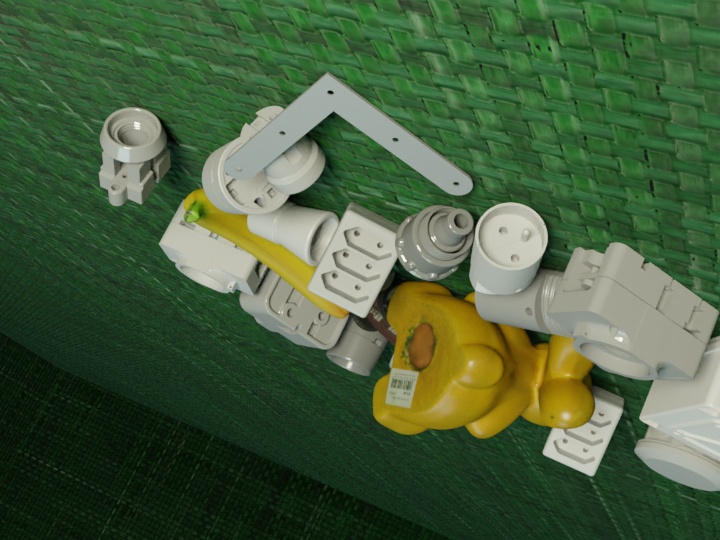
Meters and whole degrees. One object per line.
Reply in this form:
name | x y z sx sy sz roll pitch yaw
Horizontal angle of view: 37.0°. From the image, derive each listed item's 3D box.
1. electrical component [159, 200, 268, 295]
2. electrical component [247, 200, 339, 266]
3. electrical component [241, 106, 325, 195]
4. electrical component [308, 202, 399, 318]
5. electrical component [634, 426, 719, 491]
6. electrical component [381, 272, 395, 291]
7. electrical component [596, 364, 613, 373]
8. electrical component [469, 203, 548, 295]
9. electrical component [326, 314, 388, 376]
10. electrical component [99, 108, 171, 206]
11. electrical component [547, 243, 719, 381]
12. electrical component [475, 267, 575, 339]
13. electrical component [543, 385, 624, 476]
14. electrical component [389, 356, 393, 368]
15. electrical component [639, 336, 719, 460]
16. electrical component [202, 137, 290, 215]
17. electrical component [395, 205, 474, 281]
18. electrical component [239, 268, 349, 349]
electrical component | -0.132 -0.016 0.983 0.089 0.055 0.050 23 164 12
electrical component | -0.054 -0.035 0.834 0.065 0.044 0.044 24 165 26
electrical component | -0.050 -0.078 0.693 0.040 0.040 0.046 13 154 40
electrical component | 0.000 -0.012 0.792 0.047 0.065 0.076 27 -167 -3
electrical component | 0.270 0.144 0.877 0.080 0.051 0.080 24 164 7
electrical component | 0.000 0.000 0.863 0.046 0.040 0.040 -1 150 48
electrical component | 0.178 0.051 0.738 0.043 0.043 0.062 21 165 18
electrical component | 0.093 -0.008 0.683 0.043 0.043 0.081 23 164 10
electrical component | -0.003 0.076 1.093 0.055 0.047 0.055 24 164 7
electrical component | -0.170 -0.089 0.810 0.048 0.066 0.055 24 145 8
electrical component | 0.168 0.031 0.667 0.089 0.055 0.050 32 163 -21
electrical component | 0.123 0.020 0.725 0.081 0.043 0.043 11 158 44
electrical component | 0.198 0.132 0.943 0.047 0.065 0.077 23 -167 12
electrical component | 0.062 0.095 1.079 0.061 0.035 0.035 23 164 4
electrical component | 0.263 0.096 0.724 0.109 0.056 0.108 27 164 -3
electrical component | -0.080 -0.065 0.753 0.055 0.055 0.047 33 167 -22
electrical component | 0.054 -0.022 0.699 0.048 0.048 0.062 29 158 -9
electrical component | -0.066 0.034 1.047 0.095 0.053 0.059 36 161 -33
